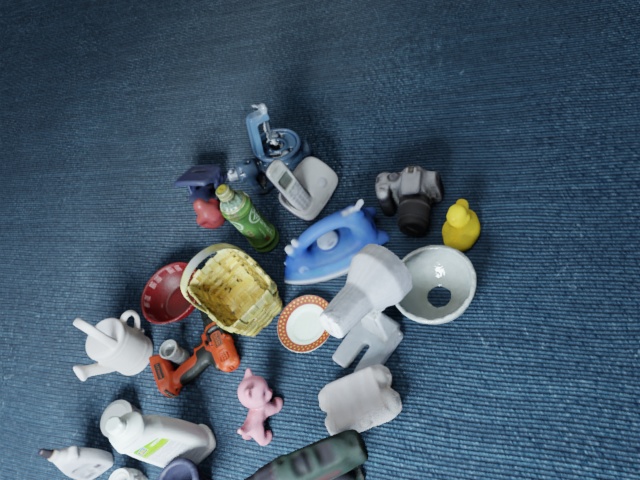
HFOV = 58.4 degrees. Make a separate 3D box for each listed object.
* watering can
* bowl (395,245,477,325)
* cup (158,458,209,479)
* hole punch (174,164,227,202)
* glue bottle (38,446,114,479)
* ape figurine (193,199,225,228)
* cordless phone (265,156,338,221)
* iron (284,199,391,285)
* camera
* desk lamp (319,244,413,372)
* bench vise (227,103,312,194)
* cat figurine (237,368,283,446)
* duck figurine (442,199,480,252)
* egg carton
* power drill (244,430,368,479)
[{"bbox_3d":[-0.471,0.232,1.272,0.100,0.195,0.173,0,60,24],"label":"watering can"},{"bbox_3d":[0.227,0.098,1.119,0.167,0.075,0.167,-11,57,18],"label":"bowl"},{"bbox_3d":[-0.236,0.469,1.083,0.117,0.095,0.092,-2,60,23],"label":"cup"},{"bbox_3d":[-0.316,-0.161,1.510,0.108,0.091,0.101,1,61,24],"label":"hole punch"},{"bbox_3d":[-0.504,0.448,1.166,0.078,0.174,0.037,-33,53,2],"label":"glue bottle"},{"bbox_3d":[-0.285,-0.073,1.442,0.078,0.092,0.076,-44,53,-6],"label":"ape figurine"},{"bbox_3d":[-0.046,-0.145,1.321,0.093,0.186,0.148,20,70,32],"label":"cordless phone"},{"bbox_3d":[0.011,0.004,1.231,0.258,0.142,0.118,-29,53,6],"label":"iron"},{"bbox_3d":[0.186,-0.084,1.233,0.142,0.101,0.137,-3,59,23],"label":"camera"},{"bbox_3d":[0.088,0.136,1.070,0.117,0.214,0.203,28,74,34],"label":"desk lamp"},{"bbox_3d":[-0.137,-0.215,1.383,0.207,0.220,0.121,-47,53,-8],"label":"bench vise"},{"bbox_3d":[-0.129,0.321,1.113,0.067,0.118,0.128,4,62,26],"label":"cat figurine"},{"bbox_3d":[0.283,-0.034,1.169,0.077,0.086,0.104,9,65,28],"label":"duck figurine"},{"bbox_3d":[0.074,0.301,1.065,0.150,0.070,0.107,-26,53,8],"label":"egg carton"},{"bbox_3d":[-0.014,0.401,0.955,0.229,0.209,0.075,-31,53,4],"label":"power drill"}]
